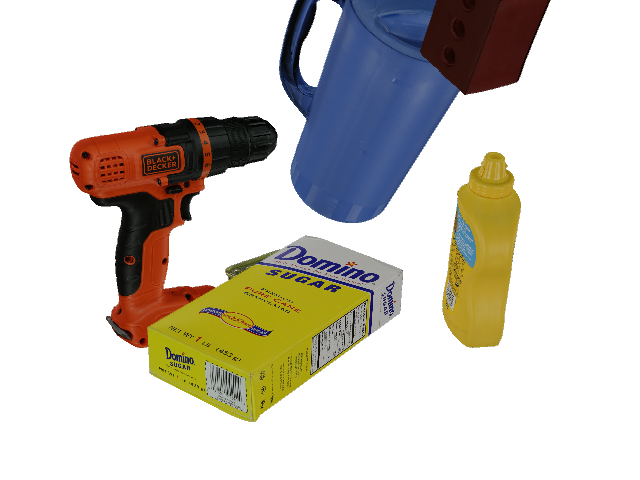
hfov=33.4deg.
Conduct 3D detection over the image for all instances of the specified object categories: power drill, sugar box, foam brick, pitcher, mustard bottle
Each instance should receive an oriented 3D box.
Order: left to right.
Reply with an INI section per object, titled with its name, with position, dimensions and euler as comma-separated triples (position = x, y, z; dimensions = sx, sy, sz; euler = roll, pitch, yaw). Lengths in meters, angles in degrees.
[power drill]
position = -0.118, -0.012, 0.918
dimensions = 0.184, 0.188, 0.057
euler = -11, 21, -28
[sugar box]
position = -0.027, 0.055, 0.751
dimensions = 0.093, 0.048, 0.175
euler = 21, 36, 31
[pitcher]
position = 0.044, -0.134, 1.012
dimensions = 0.144, 0.149, 0.243
euler = -12, -32, -30
[mustard bottle]
position = 0.155, 0.002, 1.023
dimensions = 0.058, 0.192, 0.096
euler = -2, 34, -5
[foam brick]
position = 0.108, -0.144, 0.702
dimensions = 0.051, 0.078, 0.053
euler = -20, 54, -31

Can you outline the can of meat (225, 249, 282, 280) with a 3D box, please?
[can of meat]
position = -0.050, 0.064, 1.124
dimensions = 0.058, 0.084, 0.101
euler = 18, 26, 40
